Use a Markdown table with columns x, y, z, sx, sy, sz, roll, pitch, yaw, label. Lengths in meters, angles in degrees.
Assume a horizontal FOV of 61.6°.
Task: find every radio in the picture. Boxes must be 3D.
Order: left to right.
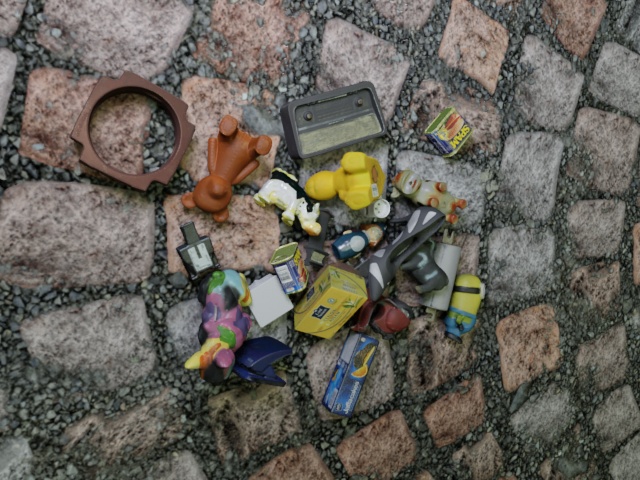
| x | y | z | sx | sy | sz | roll | pitch | yaw | label |
| --- | --- | --- | --- | --- | --- | --- | --- | --- | --- |
| 0.029 | -0.274 | 1.226 | 0.230 | 0.073 | 0.131 | -20 | 103 | -20 | radio |

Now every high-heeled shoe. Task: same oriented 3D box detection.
| x | y | z | sx | sy | sz | roll | pitch | yaw | label |
| --- | --- | --- | --- | --- | --- | --- | --- | --- | --- |
| 0.203 | 0.033 | 1.242 | 0.086 | 0.145 | 0.248 | 42 | 57 | -48 | high-heeled shoe |

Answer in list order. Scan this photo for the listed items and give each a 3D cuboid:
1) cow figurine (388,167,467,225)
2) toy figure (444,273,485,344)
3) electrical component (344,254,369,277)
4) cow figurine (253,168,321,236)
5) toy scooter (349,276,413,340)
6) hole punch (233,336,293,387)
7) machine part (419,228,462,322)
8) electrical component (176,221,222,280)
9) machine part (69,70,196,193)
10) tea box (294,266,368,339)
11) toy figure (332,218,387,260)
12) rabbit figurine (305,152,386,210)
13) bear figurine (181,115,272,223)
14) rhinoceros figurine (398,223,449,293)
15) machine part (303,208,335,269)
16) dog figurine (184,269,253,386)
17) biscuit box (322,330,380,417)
| x | y | z | sx | sy | sz | roll | pitch | yaw | label |
| --- | --- | --- | --- | --- | --- | --- | --- | --- | --- |
| 0.256 | -0.115 | 1.324 | 0.194 | 0.127 | 0.085 | 28 | 85 | -37 | cow figurine |
| 0.375 | 0.177 | 1.414 | 0.089 | 0.082 | 0.180 | 24 | 88 | -25 | toy figure |
| 0.101 | 0.077 | 1.320 | 0.063 | 0.021 | 0.094 | -38 | 109 | -15 | electrical component |
| -0.056 | -0.083 | 1.203 | 0.167 | 0.068 | 0.098 | 34 | 74 | -8 | cow figurine |
| 0.140 | 0.184 | 1.310 | 0.183 | 0.075 | 0.135 | 41 | 72 | -25 | toy scooter |
| -0.134 | 0.262 | 1.186 | 0.115 | 0.142 | 0.092 | 16 | 91 | -37 | hole punch |
| 0.309 | 0.092 | 1.379 | 0.079 | 0.079 | 0.243 | 12 | 90 | -23 | machine part |
| -0.267 | 0.019 | 1.146 | 0.075 | 0.048 | 0.119 | -29 | 105 | -18 | electrical component |
| -0.367 | -0.210 | 1.062 | 0.201 | 0.087 | 0.201 | 27 | 86 | -22 | machine part |
| 0.021 | 0.144 | 1.219 | 0.098 | 0.068 | 0.169 | 18 | 131 | -22 | tea box |
| 0.103 | -0.002 | 1.295 | 0.154 | 0.058 | 0.064 | -27 | 128 | -20 | toy figure |
| 0.052 | -0.137 | 1.219 | 0.162 | 0.173 | 0.121 | -41 | 118 | -62 | rabbit figurine |
| -0.200 | -0.141 | 1.118 | 0.120 | 0.132 | 0.196 | 30 | 78 | -16 | bear figurine |
| 0.243 | 0.043 | 1.324 | 0.112 | 0.073 | 0.190 | -32 | 78 | 11 | rhinoceros figurine |
| -0.003 | -0.004 | 1.249 | 0.084 | 0.039 | 0.138 | 17 | 82 | -53 | machine part |
| -0.204 | 0.178 | 1.079 | 0.109 | 0.219 | 0.191 | -1 | 109 | 3 | dog figurine |
| 0.075 | 0.325 | 1.313 | 0.063 | 0.059 | 0.202 | 23 | 87 | -23 | biscuit box |
